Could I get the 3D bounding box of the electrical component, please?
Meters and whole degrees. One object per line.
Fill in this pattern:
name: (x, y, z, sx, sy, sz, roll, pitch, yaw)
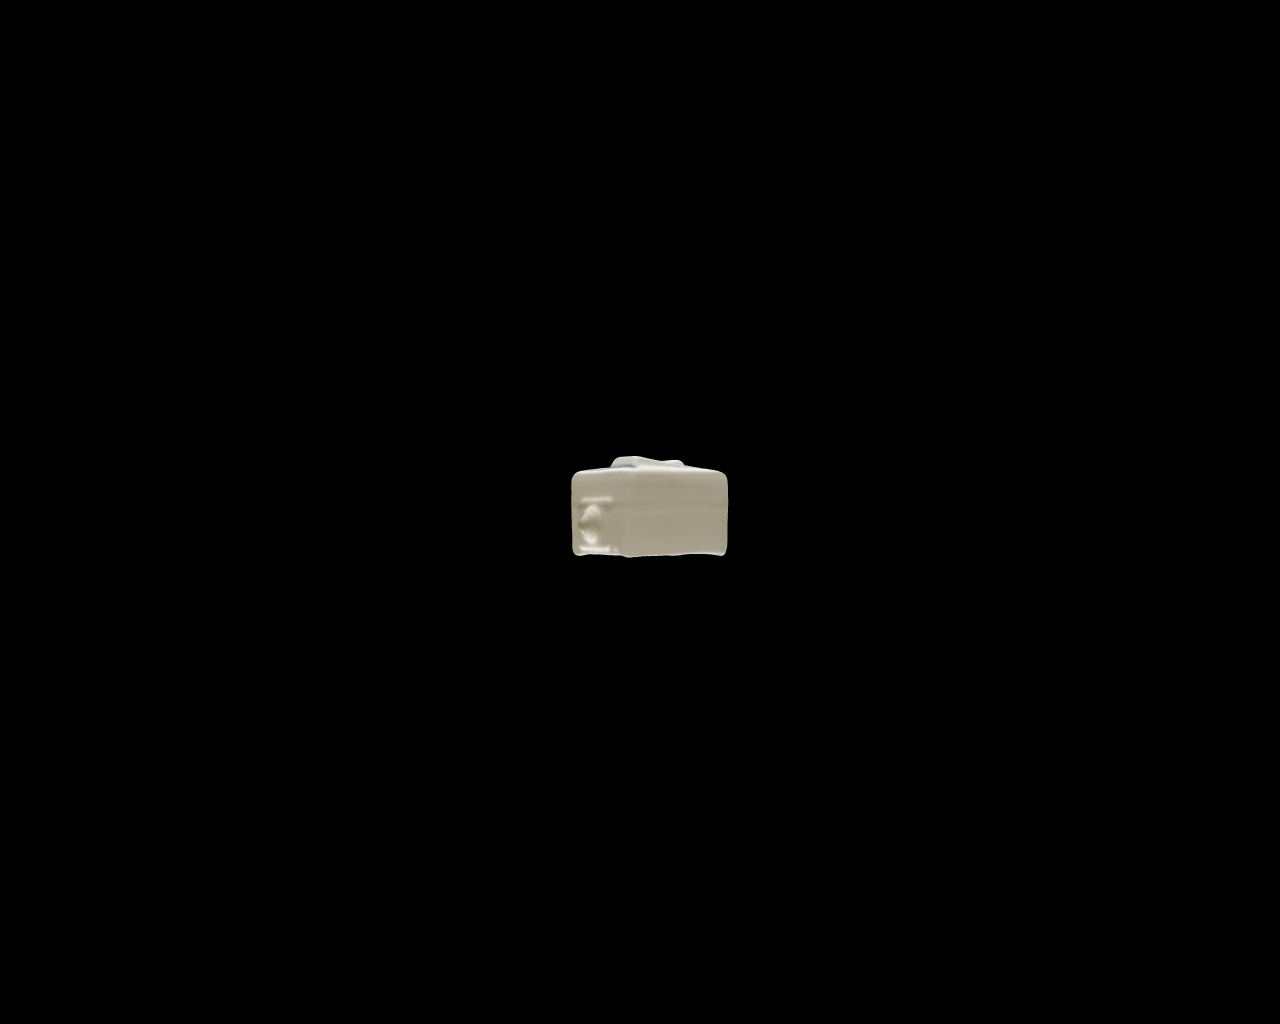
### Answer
electrical component: (0.001, -0.003, 0.650, 0.096, 0.061, 0.061, 0, 0, -37)
